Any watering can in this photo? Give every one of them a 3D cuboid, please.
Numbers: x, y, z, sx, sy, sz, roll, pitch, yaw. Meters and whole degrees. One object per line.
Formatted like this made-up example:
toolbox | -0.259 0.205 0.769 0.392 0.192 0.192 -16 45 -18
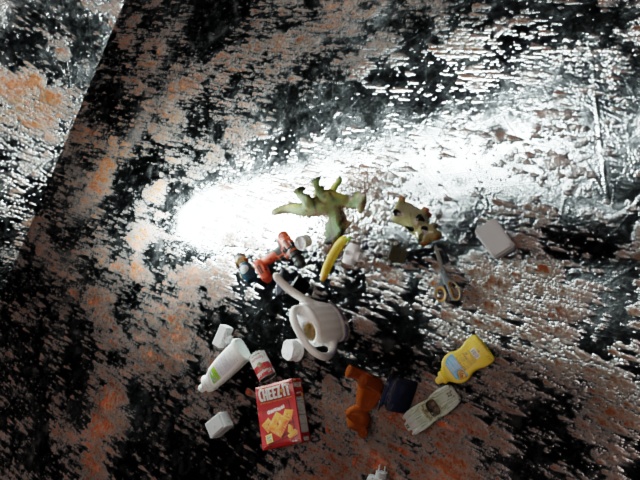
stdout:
watering can | -0.024 0.254 1.788 0.102 0.224 0.354 -46 58 31

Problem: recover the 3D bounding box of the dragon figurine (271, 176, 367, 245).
dragon figurine | 0.006 -0.098 1.954 0.406 0.122 0.246 -29 72 27
